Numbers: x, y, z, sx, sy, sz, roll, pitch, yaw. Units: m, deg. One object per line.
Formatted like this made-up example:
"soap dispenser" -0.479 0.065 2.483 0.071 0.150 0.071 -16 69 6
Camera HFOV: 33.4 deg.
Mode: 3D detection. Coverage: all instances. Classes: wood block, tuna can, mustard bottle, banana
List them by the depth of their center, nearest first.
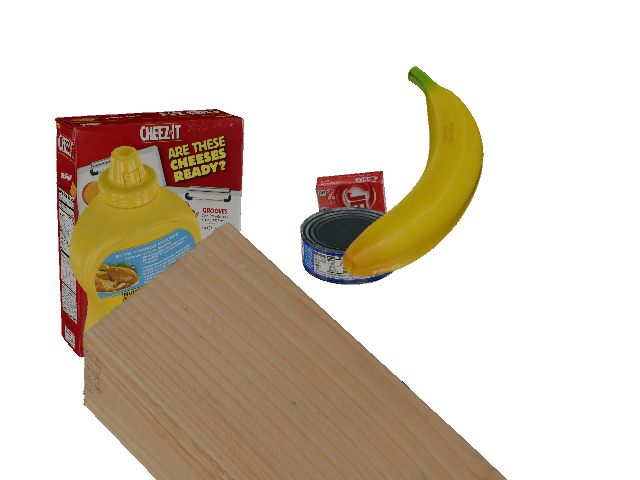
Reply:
"wood block" -0.007 0.103 0.491 0.090 0.206 0.090 -40 -16 -29
"banana" 0.071 -0.040 0.717 0.069 0.197 0.037 14 -42 8
"mustard bottle" -0.133 0.016 0.779 0.096 0.192 0.058 -21 43 -25
"tuna can" 0.026 0.004 0.919 0.086 0.034 0.086 -1 27 0

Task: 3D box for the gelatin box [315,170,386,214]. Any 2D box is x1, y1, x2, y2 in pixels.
"gelatin box" 0.036 -0.029 1.171 0.073 0.089 0.030 -4 29 6

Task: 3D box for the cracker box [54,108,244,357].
"cracker box" -0.160 -0.011 1.000 0.163 0.214 0.072 -7 18 -30

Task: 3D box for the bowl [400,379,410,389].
"bowl" 0.021 0.193 1.078 0.162 0.055 0.162 0 33 0
